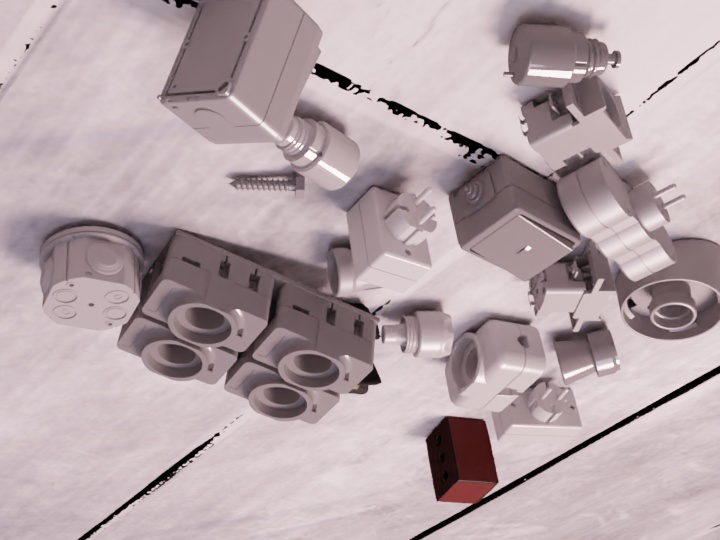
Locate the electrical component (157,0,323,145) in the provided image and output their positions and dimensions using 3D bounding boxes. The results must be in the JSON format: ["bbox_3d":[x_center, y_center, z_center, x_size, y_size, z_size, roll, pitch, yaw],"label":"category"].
[{"bbox_3d":[-0.066,-0.127,0.647,0.062,0.096,0.061,4,157,39],"label":"electrical component"}]

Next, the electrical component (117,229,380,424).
[{"bbox_3d":[-0.092,0.055,0.885,0.186,0.060,0.105,24,135,-20],"label":"electrical component"}]

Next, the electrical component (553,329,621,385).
[{"bbox_3d":[0.219,0.084,1.040,0.055,0.045,0.045,-15,144,8],"label":"electrical component"}]

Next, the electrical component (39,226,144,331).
[{"bbox_3d":[-0.208,0.007,0.835,0.080,0.051,0.080,-6,145,-4],"label":"electrical component"}]

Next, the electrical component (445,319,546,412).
[{"bbox_3d":[0.124,0.091,1.022,0.059,0.053,0.095,11,141,-25],"label":"electrical component"}]

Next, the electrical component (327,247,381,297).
[{"bbox_3d":[0.000,0.000,0.881,0.046,0.040,0.040,-6,145,-15],"label":"electrical component"}]

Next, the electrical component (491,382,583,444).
[{"bbox_3d":[0.189,0.141,1.112,0.083,0.047,0.075,5,143,-18],"label":"electrical component"}]

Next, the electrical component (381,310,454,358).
[{"bbox_3d":[0.051,0.058,0.969,0.062,0.043,0.043,0,144,-11],"label":"electrical component"}]

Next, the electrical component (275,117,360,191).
[{"bbox_3d":[-0.035,-0.086,0.751,0.040,0.040,0.078,-32,138,30],"label":"electrical component"}]

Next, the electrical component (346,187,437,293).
[{"bbox_3d":[0.032,-0.033,0.818,0.047,0.065,0.077,17,138,-31],"label":"electrical component"}]

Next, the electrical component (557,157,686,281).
[{"bbox_3d":[0.220,-0.046,0.851,0.074,0.052,0.138,-29,141,26],"label":"electrical component"}]

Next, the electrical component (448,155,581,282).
[{"bbox_3d":[0.116,-0.039,0.831,0.096,0.061,0.062,23,134,-37],"label":"electrical component"}]

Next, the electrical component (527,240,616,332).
[{"bbox_3d":[0.183,0.015,0.938,0.064,0.042,0.081,0,143,-8],"label":"electrical component"}]

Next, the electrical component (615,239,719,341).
[{"bbox_3d":[0.280,0.017,0.963,0.099,0.064,0.099,5,141,4],"label":"electrical component"}]

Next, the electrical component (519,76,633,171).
[{"bbox_3d":[0.151,-0.105,0.763,0.064,0.042,0.081,-26,141,26],"label":"electrical component"}]

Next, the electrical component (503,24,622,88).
[{"bbox_3d":[0.134,-0.141,0.710,0.078,0.040,0.040,0,144,-12],"label":"electrical component"}]
